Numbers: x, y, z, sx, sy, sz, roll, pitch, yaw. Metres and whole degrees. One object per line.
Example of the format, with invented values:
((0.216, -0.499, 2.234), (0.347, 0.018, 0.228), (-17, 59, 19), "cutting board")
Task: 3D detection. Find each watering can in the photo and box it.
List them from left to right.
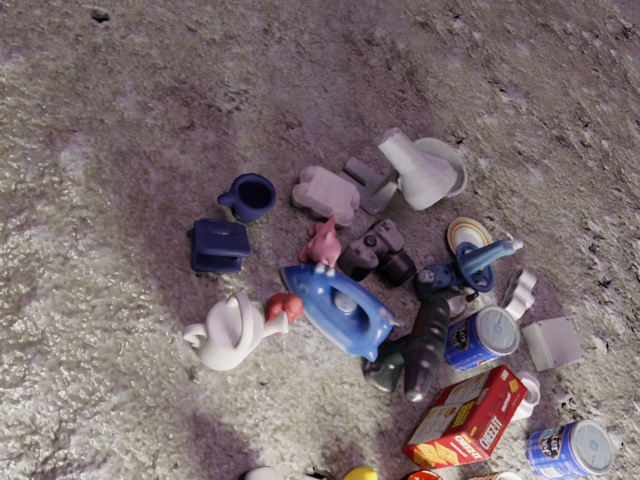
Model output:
((-0.141, 0.147, 0.977), (0.173, 0.193, 0.101), (-23, 76, -32), "watering can")

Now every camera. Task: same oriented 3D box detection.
((0.136, 0.037, 1.216), (0.143, 0.100, 0.137), (-37, 83, -34), "camera")

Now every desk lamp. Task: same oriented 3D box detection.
((0.164, -0.140, 1.251), (0.203, 0.213, 0.118), (35, 56, -4), "desk lamp")

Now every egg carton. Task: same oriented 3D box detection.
((0.014, -0.094, 1.246), (0.150, 0.069, 0.107), (27, 57, -10), "egg carton")

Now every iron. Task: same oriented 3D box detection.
((0.043, 0.113, 1.110), (0.258, 0.141, 0.119), (39, 56, -2), "iron")

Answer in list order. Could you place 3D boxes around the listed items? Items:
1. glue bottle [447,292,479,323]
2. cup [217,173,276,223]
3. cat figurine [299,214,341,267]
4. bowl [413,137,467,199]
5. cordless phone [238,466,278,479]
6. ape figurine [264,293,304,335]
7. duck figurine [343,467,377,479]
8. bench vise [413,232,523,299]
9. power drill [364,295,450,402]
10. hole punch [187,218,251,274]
((0.272, 0.141, 1.180), (0.078, 0.173, 0.037), (-8, 68, -27), "glue bottle")
((-0.155, -0.071, 1.143), (0.118, 0.094, 0.091), (-12, 70, -29), "cup")
((0.011, 0.004, 1.165), (0.067, 0.117, 0.128), (25, 57, -11), "cat figurine")
((0.269, -0.162, 1.394), (0.168, 0.074, 0.167), (11, 61, -19), "bowl")
((-0.071, 0.420, 0.874), (0.094, 0.184, 0.147), (-7, 68, -27), "cordless phone")
((-0.063, 0.130, 1.083), (0.078, 0.092, 0.076), (0, 65, -24), "ape figurine")
((0.076, 0.443, 0.989), (0.077, 0.086, 0.105), (34, 56, -5), "duck figurine")
((0.316, 0.065, 1.211), (0.208, 0.219, 0.121), (-27, 78, -32), "bench vise")
((0.166, 0.218, 1.071), (0.076, 0.208, 0.230), (32, 56, -6), "power drill")
((-0.192, 0.003, 1.090), (0.109, 0.091, 0.101), (5, 63, -22), "hole punch")
